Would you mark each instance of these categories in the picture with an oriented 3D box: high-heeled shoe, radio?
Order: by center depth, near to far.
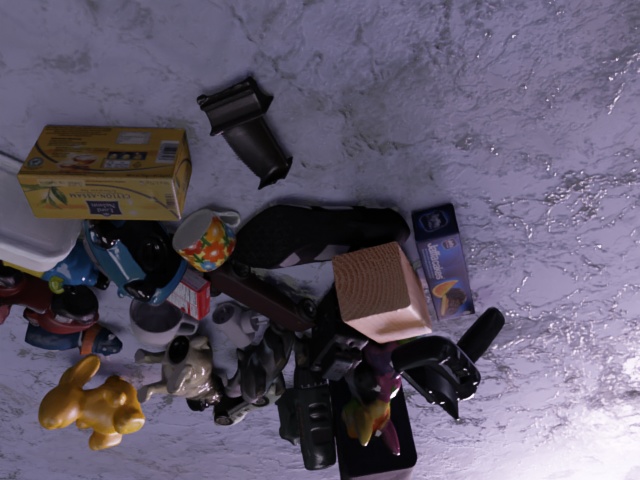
[{"bbox_3d":[-0.002,-0.002,0.760,0.249,0.086,0.145,-9,170,33],"label":"high-heeled shoe"},{"bbox_3d":[0.091,0.319,0.972,0.131,0.230,0.073,-4,138,-4],"label":"radio"}]

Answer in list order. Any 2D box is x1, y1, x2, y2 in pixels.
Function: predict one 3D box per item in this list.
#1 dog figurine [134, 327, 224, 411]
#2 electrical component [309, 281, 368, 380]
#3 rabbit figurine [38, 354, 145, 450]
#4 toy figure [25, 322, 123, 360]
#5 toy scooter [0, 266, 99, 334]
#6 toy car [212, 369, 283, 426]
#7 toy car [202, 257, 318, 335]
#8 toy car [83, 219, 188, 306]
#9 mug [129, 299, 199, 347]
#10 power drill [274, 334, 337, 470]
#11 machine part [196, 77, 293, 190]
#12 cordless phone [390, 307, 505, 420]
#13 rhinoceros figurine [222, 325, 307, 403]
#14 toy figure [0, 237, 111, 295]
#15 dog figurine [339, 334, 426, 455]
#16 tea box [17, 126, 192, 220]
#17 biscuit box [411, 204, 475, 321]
[{"bbox_3d":[-0.218,0.240,0.990,0.172,0.121,0.190,-24,147,27],"label":"dog figurine"},{"bbox_3d":[0.027,0.151,0.856,0.058,0.134,0.114,13,133,-15],"label":"electrical component"},{"bbox_3d":[-0.428,0.296,0.989,0.122,0.162,0.173,-31,151,31],"label":"rabbit figurine"},{"bbox_3d":[-0.417,0.164,0.919,0.154,0.058,0.064,15,141,-23],"label":"toy figure"},{"bbox_3d":[-0.448,0.102,0.839,0.183,0.075,0.135,31,129,-26],"label":"toy scooter"},{"bbox_3d":[-0.147,0.309,1.066,0.056,0.073,0.202,32,128,-29],"label":"toy car"},{"bbox_3d":[-0.091,0.087,0.844,0.202,0.053,0.089,33,133,-26],"label":"toy car"},{"bbox_3d":[-0.265,0.013,0.729,0.103,0.109,0.161,-7,131,32],"label":"toy car"},{"bbox_3d":[-0.257,0.134,0.880,0.109,0.081,0.107,8,148,-17],"label":"mug"},{"bbox_3d":[-0.028,0.307,1.015,0.086,0.232,0.207,-4,161,-23],"label":"power drill"},{"bbox_3d":[-0.078,-0.122,0.632,0.084,0.039,0.138,-20,133,11],"label":"machine part"},{"bbox_3d":[0.210,0.162,0.820,0.184,0.089,0.146,-49,124,-9],"label":"cordless phone"},{"bbox_3d":[-0.106,0.221,0.952,0.073,0.112,0.190,5,131,-49],"label":"rhinoceros figurine"},{"bbox_3d":[-0.383,0.020,0.748,0.180,0.082,0.089,28,129,-31],"label":"toy figure"},{"bbox_3d":[0.103,0.228,0.881,0.108,0.219,0.191,27,131,-31],"label":"dog figurine"},{"bbox_3d":[-0.245,-0.079,0.631,0.170,0.098,0.068,2,136,0],"label":"tea box"},{"bbox_3d":[0.183,0.038,0.791,0.063,0.059,0.202,-13,136,13],"label":"biscuit box"}]
